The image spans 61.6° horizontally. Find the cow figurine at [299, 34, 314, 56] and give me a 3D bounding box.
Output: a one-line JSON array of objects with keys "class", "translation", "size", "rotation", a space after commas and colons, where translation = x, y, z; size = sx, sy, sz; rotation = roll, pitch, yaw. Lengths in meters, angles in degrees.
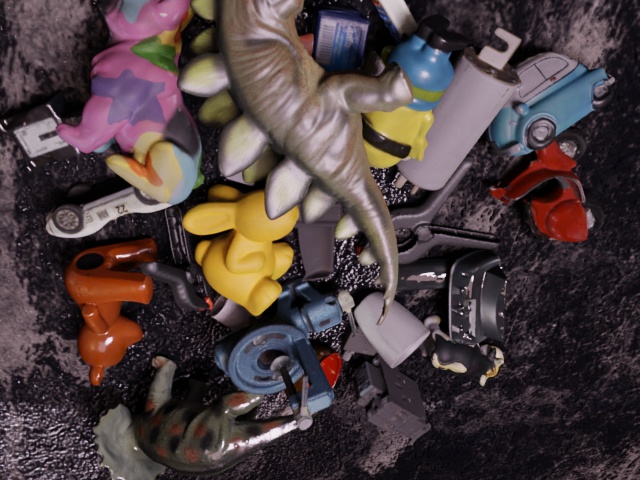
[{"class": "cow figurine", "translation": [-0.074, -0.210, 0.605], "size": [0.127, 0.085, 0.194], "rotation": [4, 102, -13]}]

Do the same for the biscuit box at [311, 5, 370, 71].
[{"class": "biscuit box", "translation": [0.009, -0.177, 0.661], "size": [0.059, 0.063, 0.202], "rotation": [6, 120, -9]}]

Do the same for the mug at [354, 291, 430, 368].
[{"class": "mug", "translation": [0.113, 0.129, 0.844], "size": [0.107, 0.109, 0.080], "rotation": [46, 122, 18]}]

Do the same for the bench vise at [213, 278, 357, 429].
[{"class": "bench vise", "translation": [-0.032, 0.159, 0.750], "size": [0.224, 0.241, 0.128], "rotation": [-14, 120, -12]}]

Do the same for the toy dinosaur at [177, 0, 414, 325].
[{"class": "toy dinosaur", "translation": [-0.014, -0.127, 0.546], "size": [0.198, 0.105, 0.471], "rotation": [-34, 100, 8]}]

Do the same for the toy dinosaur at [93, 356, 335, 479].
[{"class": "toy dinosaur", "translation": [-0.188, 0.293, 0.820], "size": [0.405, 0.192, 0.131], "rotation": [-4, 139, 31]}]

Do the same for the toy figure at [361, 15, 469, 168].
[{"class": "toy figure", "translation": [0.094, -0.165, 0.621], "size": [0.089, 0.082, 0.180], "rotation": [5, 137, -20]}]

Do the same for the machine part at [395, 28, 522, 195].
[{"class": "machine part", "translation": [0.165, -0.145, 0.666], "size": [0.079, 0.079, 0.243], "rotation": [17, 133, -16]}]

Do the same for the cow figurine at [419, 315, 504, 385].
[{"class": "cow figurine", "translation": [0.246, 0.193, 0.893], "size": [0.167, 0.098, 0.068], "rotation": [20, 111, -17]}]

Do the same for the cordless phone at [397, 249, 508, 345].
[{"class": "cordless phone", "translation": [0.192, 0.093, 0.838], "size": [0.184, 0.089, 0.146], "rotation": [-2, 112, 7]}]

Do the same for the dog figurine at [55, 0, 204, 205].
[{"class": "dog figurine", "translation": [-0.176, -0.171, 0.590], "size": [0.191, 0.108, 0.219], "rotation": [33, 93, -11]}]

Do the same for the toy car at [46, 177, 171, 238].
[{"class": "toy car", "translation": [-0.261, -0.055, 0.700], "size": [0.202, 0.074, 0.056], "rotation": [-19, 121, 6]}]

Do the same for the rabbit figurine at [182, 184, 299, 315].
[{"class": "rabbit figurine", "translation": [-0.093, -0.010, 0.722], "size": [0.162, 0.122, 0.173], "rotation": [36, 134, -2]}]

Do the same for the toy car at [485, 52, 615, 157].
[{"class": "toy car", "translation": [0.270, -0.178, 0.668], "size": [0.162, 0.109, 0.103], "rotation": [-35, 102, 5]}]

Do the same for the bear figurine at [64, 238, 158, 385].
[{"class": "bear figurine", "translation": [-0.292, 0.107, 0.772], "size": [0.132, 0.120, 0.195], "rotation": [-5, 123, -7]}]

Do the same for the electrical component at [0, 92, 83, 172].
[{"class": "electrical component", "translation": [-0.320, -0.139, 0.658], "size": [0.119, 0.048, 0.074], "rotation": [-21, 121, 6]}]

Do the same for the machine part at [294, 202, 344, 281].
[{"class": "machine part", "translation": [-0.002, -0.002, 0.782], "size": [0.084, 0.039, 0.138], "rotation": [-2, 121, -6]}]

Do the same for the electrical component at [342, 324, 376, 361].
[{"class": "electrical component", "translation": [0.073, 0.169, 0.903], "size": [0.063, 0.021, 0.094], "rotation": [16, 118, -15]}]

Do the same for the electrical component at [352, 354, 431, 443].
[{"class": "electrical component", "translation": [0.116, 0.263, 0.912], "size": [0.134, 0.115, 0.058], "rotation": [35, 110, -26]}]

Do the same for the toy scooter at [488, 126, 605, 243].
[{"class": "toy scooter", "translation": [0.314, -0.061, 0.758], "size": [0.135, 0.075, 0.183], "rotation": [-24, 118, 8]}]
